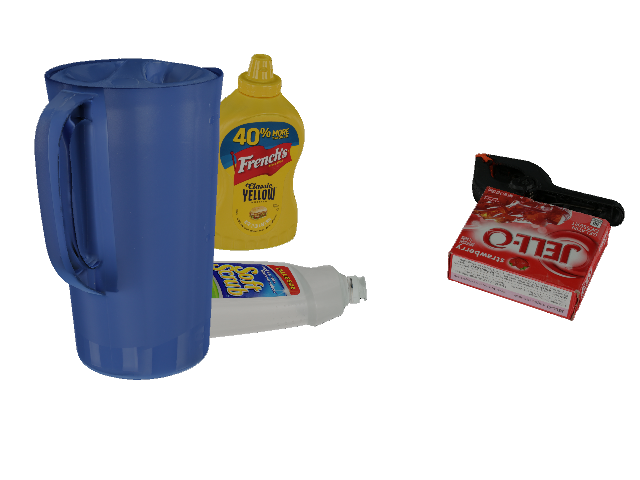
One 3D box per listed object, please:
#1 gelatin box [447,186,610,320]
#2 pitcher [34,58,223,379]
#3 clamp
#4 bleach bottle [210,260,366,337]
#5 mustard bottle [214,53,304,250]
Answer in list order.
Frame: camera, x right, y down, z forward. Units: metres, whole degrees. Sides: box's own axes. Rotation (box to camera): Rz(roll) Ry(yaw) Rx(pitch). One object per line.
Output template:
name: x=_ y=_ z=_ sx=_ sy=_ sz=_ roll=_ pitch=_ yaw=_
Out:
gelatin box: x=0.138 y=0.006 z=0.709 sx=0.089 sy=0.030 sz=0.073 roll=18 pitch=48 yaw=20
pitcher: x=-0.148 y=-0.016 z=0.831 sx=0.149 sy=0.243 sz=0.145 roll=-5 pitch=19 yaw=-19
clamp: x=0.213 y=-0.043 z=1.051 sx=0.120 sy=0.039 sz=0.171 roll=-9 pitch=34 yaw=-14
bleach bottle: x=-0.076 y=0.059 z=1.187 sx=0.250 sy=0.068 sz=0.102 roll=-5 pitch=35 yaw=-4
mustard bottle: x=-0.064 y=-0.086 z=1.031 sx=0.096 sy=0.192 sz=0.058 roll=-4 pitch=29 yaw=-20
